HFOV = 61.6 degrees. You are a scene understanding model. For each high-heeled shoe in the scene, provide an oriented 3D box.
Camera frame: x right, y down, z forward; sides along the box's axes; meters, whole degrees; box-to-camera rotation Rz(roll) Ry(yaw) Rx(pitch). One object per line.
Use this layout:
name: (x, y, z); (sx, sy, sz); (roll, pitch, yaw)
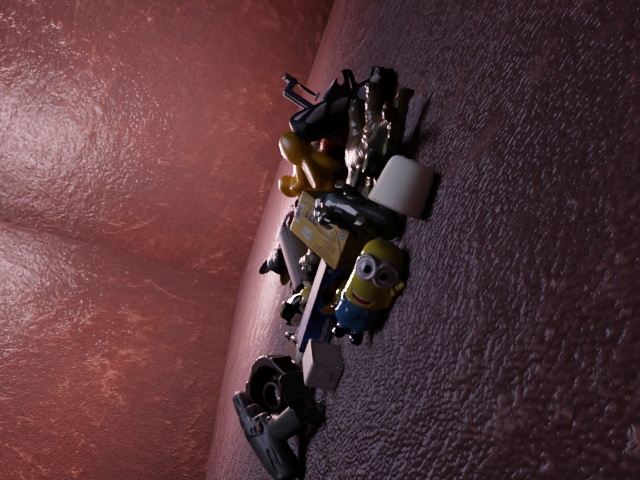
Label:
high-heeled shoe: (0.049, -0.303, 1.180); (0.249, 0.145, 0.086); (-52, -28, -19)

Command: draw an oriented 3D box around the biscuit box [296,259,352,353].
biscuit box: (0.007, 0.143, 1.136); (0.059, 0.063, 0.202); (-116, 42, -72)

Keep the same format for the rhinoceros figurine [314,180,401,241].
rhinoceros figurine: (0.058, -0.049, 0.934); (0.191, 0.112, 0.073); (15, 79, 47)

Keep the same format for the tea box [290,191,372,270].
tea box: (0.021, -0.022, 1.084); (0.170, 0.068, 0.098); (42, 122, 40)

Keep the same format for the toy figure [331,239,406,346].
toy figure: (0.073, 0.080, 0.859); (0.089, 0.082, 0.180); (-95, 20, -55)

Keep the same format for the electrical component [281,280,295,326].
electrical component: (-0.062, 0.163, 1.459); (0.114, 0.058, 0.134); (118, 163, -56)

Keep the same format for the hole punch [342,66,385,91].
hole punch: (0.111, -0.357, 1.281); (0.142, 0.092, 0.115); (-115, 10, -69)

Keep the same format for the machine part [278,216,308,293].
machine part: (-0.050, 0.047, 1.356); (0.079, 0.079, 0.243); (-61, 41, 50)

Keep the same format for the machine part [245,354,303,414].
machine part: (-0.094, 0.343, 1.190); (0.179, 0.056, 0.179); (-3, 86, 45)

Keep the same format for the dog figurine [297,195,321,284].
dog figurine: (0.001, -0.003, 1.219); (0.172, 0.121, 0.190); (49, -134, -69)

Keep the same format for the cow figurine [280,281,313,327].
cow figurine: (-0.033, 0.144, 1.244); (0.167, 0.098, 0.068); (118, 169, -50)

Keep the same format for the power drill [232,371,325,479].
power drill: (-0.091, 0.357, 1.092); (0.207, 0.086, 0.232); (-53, 54, 26)

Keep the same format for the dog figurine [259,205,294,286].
dog figurine: (-0.085, 0.014, 1.509); (0.219, 0.108, 0.191); (-60, 6, 0)

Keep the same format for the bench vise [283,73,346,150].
bench vise: (-0.012, -0.374, 1.513); (0.223, 0.240, 0.129); (-56, 11, 10)

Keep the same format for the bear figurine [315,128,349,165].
bear figurine: (0.057, -0.269, 1.318); (0.196, 0.120, 0.131); (-81, 15, -54)

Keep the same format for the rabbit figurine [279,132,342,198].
rabbit figurine: (-0.036, -0.168, 1.229); (0.122, 0.173, 0.163); (-41, 45, -15)

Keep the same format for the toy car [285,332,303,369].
toy car: (-0.052, 0.265, 1.288); (0.202, 0.056, 0.073); (156, 123, -77)

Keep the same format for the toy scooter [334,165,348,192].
toy scooter: (0.037, -0.158, 1.360); (0.184, 0.075, 0.135); (-93, 23, -50)

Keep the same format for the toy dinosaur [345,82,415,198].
toy dinosaur: (0.094, -0.170, 1.036); (0.471, 0.105, 0.198); (118, 163, -88)
